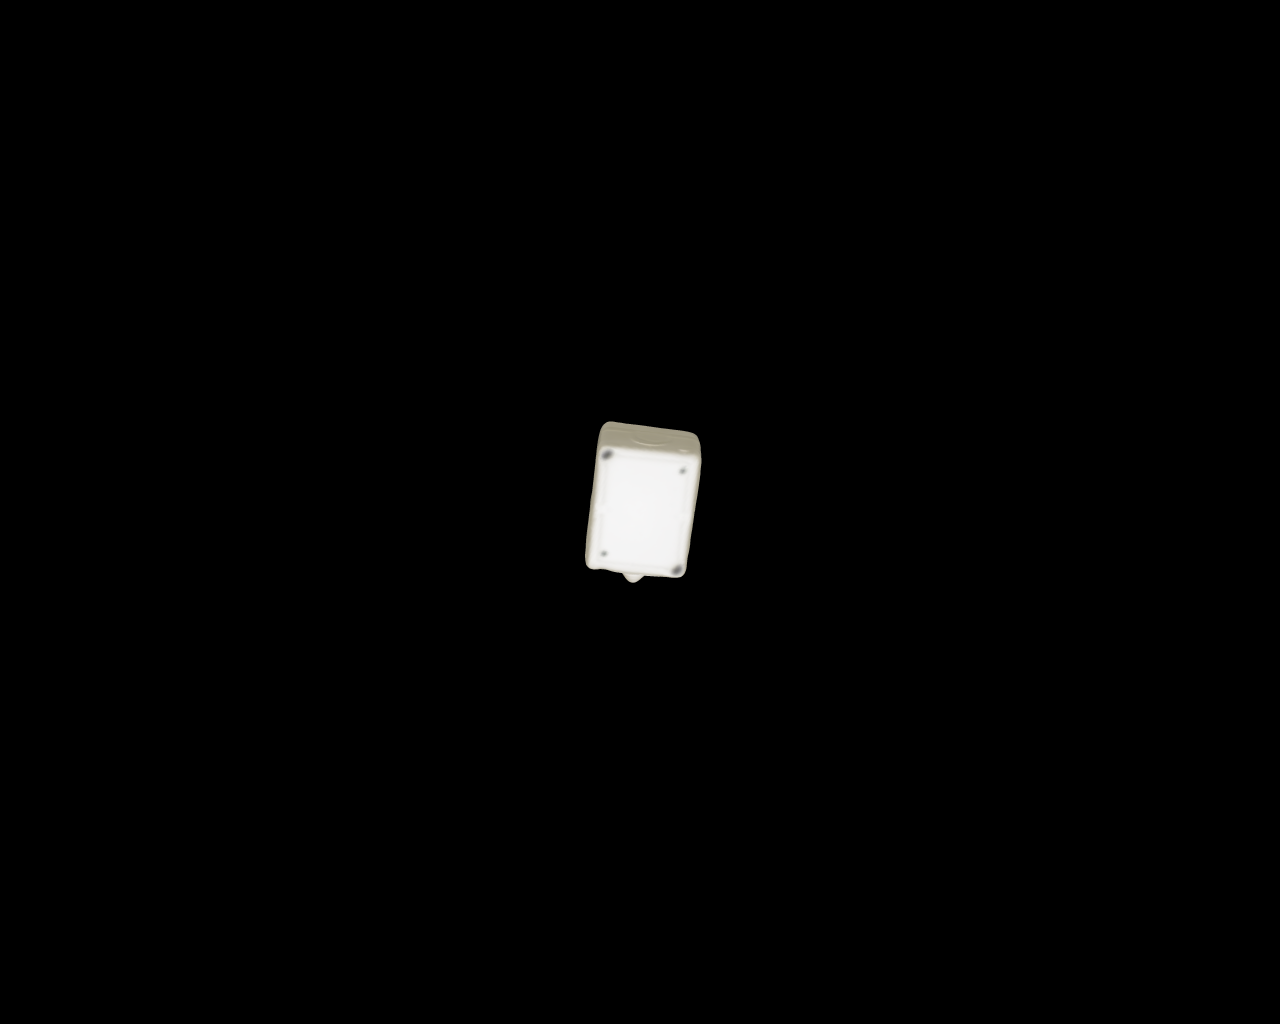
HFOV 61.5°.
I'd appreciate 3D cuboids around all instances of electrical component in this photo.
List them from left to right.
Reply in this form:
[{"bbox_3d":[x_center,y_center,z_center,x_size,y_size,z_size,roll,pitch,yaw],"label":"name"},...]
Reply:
[{"bbox_3d":[0.001,-0.003,0.650,0.062,0.096,0.061,7,20,-2],"label":"electrical component"}]
